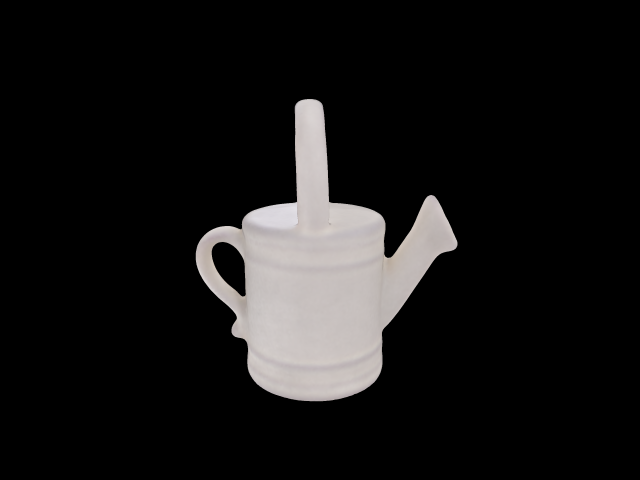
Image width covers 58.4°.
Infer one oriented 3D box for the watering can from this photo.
[{"bbox_3d":[0.004,0.001,0.402,0.173,0.194,0.100,-6,16,-20],"label":"watering can"}]
